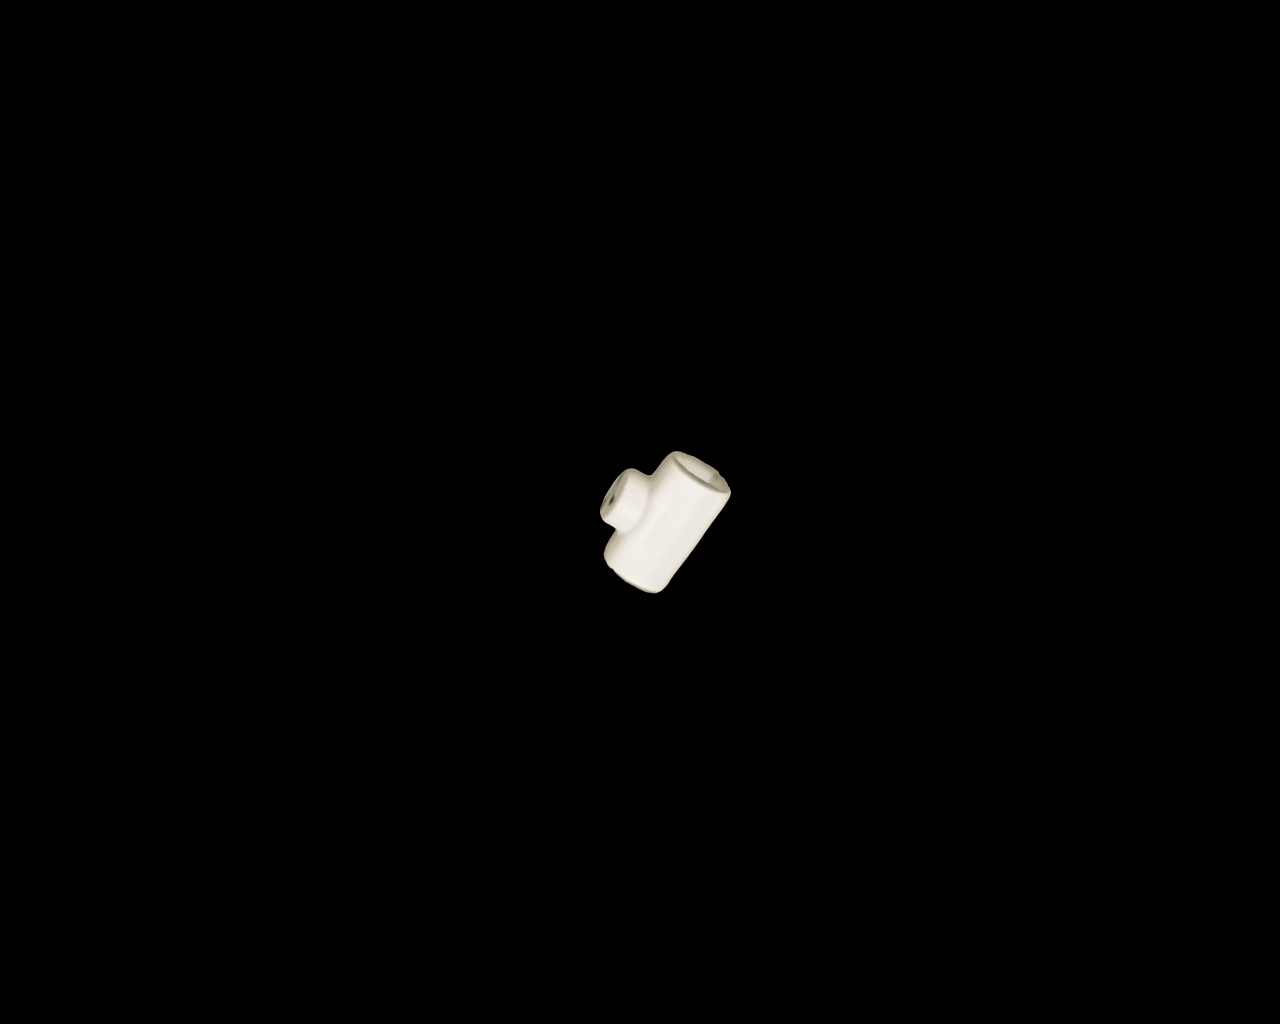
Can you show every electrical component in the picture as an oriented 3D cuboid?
[{"bbox_3d":[0.001,-0.003,0.650,0.079,0.077,0.043,30,20,-12],"label":"electrical component"}]
